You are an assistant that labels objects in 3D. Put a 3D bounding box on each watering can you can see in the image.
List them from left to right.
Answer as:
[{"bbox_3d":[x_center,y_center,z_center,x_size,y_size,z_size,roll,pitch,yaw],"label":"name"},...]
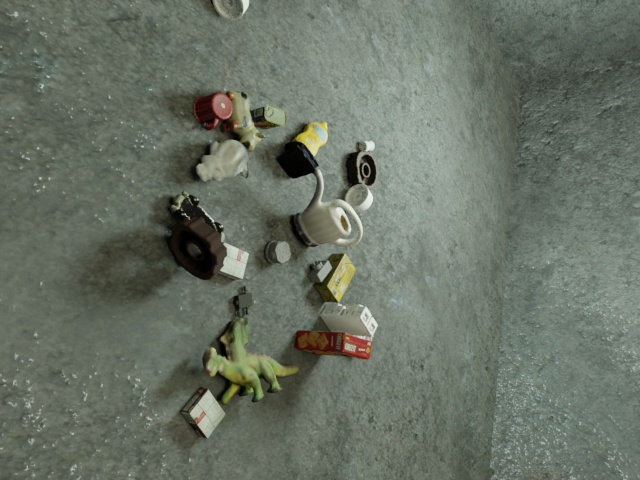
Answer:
[{"bbox_3d":[0.005,-0.091,1.800,0.342,0.222,0.106,53,31,-31],"label":"watering can"}]

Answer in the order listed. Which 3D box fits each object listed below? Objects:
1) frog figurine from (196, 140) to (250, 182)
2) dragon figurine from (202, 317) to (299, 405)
[{"bbox_3d":[-0.296,-0.238,1.538,0.160,0.120,0.139,-9,60,-42],"label":"frog figurine"},{"bbox_3d":[-0.213,0.357,1.586,0.412,0.121,0.243,-10,86,-59],"label":"dragon figurine"}]
